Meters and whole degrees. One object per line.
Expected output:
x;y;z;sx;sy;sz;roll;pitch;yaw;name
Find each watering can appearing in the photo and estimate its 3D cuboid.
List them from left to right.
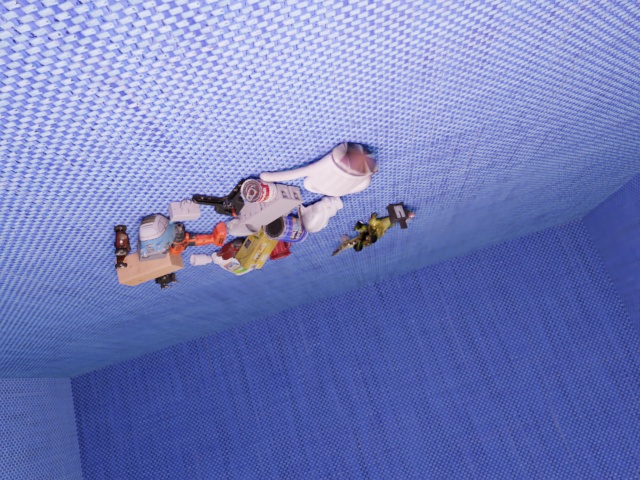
0.019;-0.198;1.507;0.347;0.106;0.220;5;153;-31;watering can

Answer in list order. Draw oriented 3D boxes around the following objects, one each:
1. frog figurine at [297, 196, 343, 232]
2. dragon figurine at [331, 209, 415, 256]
0.006;-0.092;1.818;0.159;0.125;0.134;-7;144;5;frog figurine
0.248;-0.035;2.299;0.244;0.123;0.404;-12;165;-48;dragon figurine
